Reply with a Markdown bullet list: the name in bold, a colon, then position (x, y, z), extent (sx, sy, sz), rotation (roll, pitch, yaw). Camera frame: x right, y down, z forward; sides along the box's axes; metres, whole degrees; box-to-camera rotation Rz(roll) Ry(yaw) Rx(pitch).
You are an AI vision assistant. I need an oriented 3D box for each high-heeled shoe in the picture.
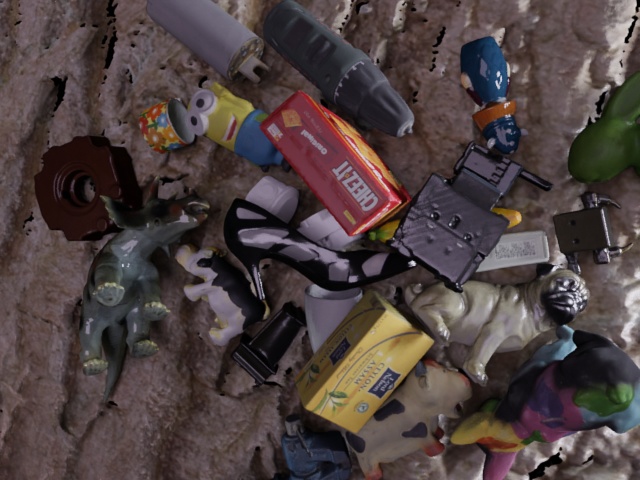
- **high-heeled shoe**: position (-0.001, -0.002, 0.722), extent (0.249, 0.086, 0.145), rotation (-9, 80, -5)

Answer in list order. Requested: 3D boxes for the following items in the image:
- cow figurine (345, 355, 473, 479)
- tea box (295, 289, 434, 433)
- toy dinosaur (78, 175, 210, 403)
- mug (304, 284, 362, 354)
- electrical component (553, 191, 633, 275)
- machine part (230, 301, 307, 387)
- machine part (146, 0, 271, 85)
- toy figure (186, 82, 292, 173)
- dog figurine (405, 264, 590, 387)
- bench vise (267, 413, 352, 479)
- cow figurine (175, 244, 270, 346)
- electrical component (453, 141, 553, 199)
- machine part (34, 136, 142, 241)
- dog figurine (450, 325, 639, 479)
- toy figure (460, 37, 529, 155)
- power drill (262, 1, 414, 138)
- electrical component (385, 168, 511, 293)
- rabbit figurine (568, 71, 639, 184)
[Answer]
- **cow figurine**: position (0.122, 0.238, 0.752), extent (0.195, 0.085, 0.127), rotation (-31, 92, 15)
- **tea box**: position (0.057, 0.163, 0.721), extent (0.098, 0.068, 0.169), rotation (33, 99, -25)
- **toy dinosaur**: position (-0.308, 0.075, 0.829), extent (0.404, 0.131, 0.192), rotation (-52, 39, 35)
- **mug**: position (0.029, 0.121, 0.776), extent (0.109, 0.081, 0.107), rotation (0, 105, -15)
- **electrical component**: position (0.352, -0.012, 0.696), extent (0.078, 0.045, 0.102), rotation (-20, 85, 43)
- **machine part**: position (-0.075, 0.154, 0.820), extent (0.084, 0.039, 0.139), rotation (46, 105, 13)
- **machine part**: position (-0.170, -0.313, 0.796), extent (0.243, 0.079, 0.079), rotation (40, 102, 10)
- **toy figure**: position (-0.113, -0.160, 0.790), extent (0.180, 0.089, 0.082), rotation (25, 86, 3)
- **dog figurine**: position (0.232, 0.076, 0.714), extent (0.190, 0.121, 0.172), rotation (-43, 86, -1)
- **bench vise**: position (-0.066, 0.371, 0.778), extent (0.241, 0.129, 0.223), rotation (-14, 109, -3)
- **cow figurine**: position (-0.150, 0.066, 0.817), extent (0.098, 0.068, 0.167), rotation (-32, 85, 15)
- **electrical component**: position (0.238, -0.082, 0.705), extent (0.119, 0.075, 0.047), rotation (32, 100, 8)
- **machine part**: position (-0.382, -0.083, 0.877), extent (0.180, 0.056, 0.179), rotation (1, 93, 16)
- **dog figurine**: position (0.274, 0.217, 0.666), extent (0.219, 0.191, 0.108), rotation (-39, 90, -2)
- **toy figure**: position (0.228, -0.187, 0.710), extent (0.064, 0.058, 0.154), rotation (-14, 95, 21)
- **power drill**: position (0.039, -0.194, 0.683), extent (0.232, 0.207, 0.086), rotation (43, 108, 11)
- **electrical component**: position (0.162, -0.018, 0.665), extent (0.115, 0.058, 0.134), rotation (33, 89, 6)
- **rabbit figurine**: position (0.388, -0.119, 0.638), extent (0.170, 0.121, 0.159), rotation (-2, 86, 13)
